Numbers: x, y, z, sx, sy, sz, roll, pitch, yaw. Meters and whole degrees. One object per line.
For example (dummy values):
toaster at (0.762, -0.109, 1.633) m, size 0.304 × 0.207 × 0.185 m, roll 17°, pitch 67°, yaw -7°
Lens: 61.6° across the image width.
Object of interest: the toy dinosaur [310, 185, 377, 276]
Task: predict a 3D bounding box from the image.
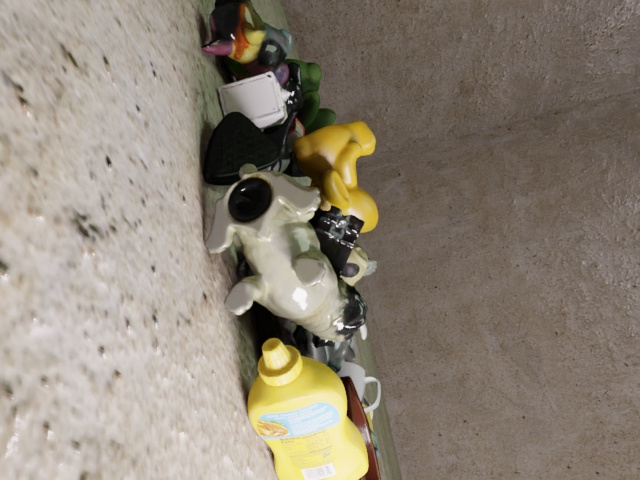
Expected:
toy dinosaur at (-0.001, -0.027, 1.127) m, size 0.404 × 0.131 × 0.192 m, roll 62°, pitch -5°, yaw -25°

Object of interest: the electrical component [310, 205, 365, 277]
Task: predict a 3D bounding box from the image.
electrical component at (-0.003, 0.019, 0.715) m, size 0.115 × 0.058 × 0.134 m, roll -63°, pitch -171°, yaw -10°

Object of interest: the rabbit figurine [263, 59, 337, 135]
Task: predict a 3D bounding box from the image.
rabbit figurine at (-0.050, -0.231, 0.984) m, size 0.121 × 0.159 × 0.170 m, roll 28°, pitch 67°, yaw -56°

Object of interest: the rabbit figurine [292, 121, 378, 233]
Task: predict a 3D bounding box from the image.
rabbit figurine at (0.035, -0.090, 0.842) m, size 0.162 × 0.122 × 0.173 m, roll -20°, pitch 84°, yaw -59°

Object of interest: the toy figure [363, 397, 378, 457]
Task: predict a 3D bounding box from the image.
toy figure at (0.058, 0.335, 0.943) m, size 0.180 × 0.082 × 0.089 m, roll -89°, pitch 165°, yaw -61°

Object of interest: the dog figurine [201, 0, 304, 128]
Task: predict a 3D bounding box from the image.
dog figurine at (-0.099, -0.261, 0.806) m, size 0.219 × 0.109 × 0.191 m, roll -59°, pitch 137°, yaw -76°

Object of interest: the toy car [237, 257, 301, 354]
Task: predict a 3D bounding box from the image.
toy car at (-0.051, 0.102, 0.626) m, size 0.089 × 0.053 × 0.202 m, roll 44°, pitch 33°, yaw -74°

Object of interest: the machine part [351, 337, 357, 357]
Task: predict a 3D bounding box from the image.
machine part at (0.015, 0.170, 0.953) m, size 0.243 × 0.079 × 0.079 m, roll 63°, pitch 14°, yaw -59°

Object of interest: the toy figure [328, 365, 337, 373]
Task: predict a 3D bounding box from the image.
toy figure at (0.004, 0.218, 0.837) m, size 0.064 × 0.058 × 0.154 m, roll -19°, pitch 97°, yaw -61°

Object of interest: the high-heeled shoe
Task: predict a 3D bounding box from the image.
high-heeled shoe at (-0.101, -0.090, 0.696) m, size 0.086 × 0.145 × 0.249 m, roll 39°, pitch 37°, yaw 2°

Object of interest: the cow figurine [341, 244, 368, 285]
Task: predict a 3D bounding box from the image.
cow figurine at (-0.002, -0.003, 0.909) m, size 0.195 × 0.127 × 0.085 m, roll 40°, pitch 27°, yaw 9°

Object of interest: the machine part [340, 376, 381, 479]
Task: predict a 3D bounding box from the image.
machine part at (0.026, 0.301, 0.701) m, size 0.201 × 0.087 × 0.200 m, roll -95°, pitch 169°, yaw -49°

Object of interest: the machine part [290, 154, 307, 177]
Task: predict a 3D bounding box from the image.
machine part at (-0.035, -0.154, 1.093) m, size 0.039 × 0.084 × 0.139 m, roll 45°, pitch 21°, yaw 19°

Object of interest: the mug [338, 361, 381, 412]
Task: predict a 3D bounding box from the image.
mug at (0.047, 0.271, 0.907) m, size 0.080 × 0.110 × 0.107 m, roll 77°, pitch 17°, yaw -47°

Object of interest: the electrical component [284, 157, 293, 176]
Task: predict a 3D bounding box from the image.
electrical component at (-0.074, -0.118, 0.860) m, size 0.021 × 0.063 × 0.094 m, roll -80°, pitch 156°, yaw -76°

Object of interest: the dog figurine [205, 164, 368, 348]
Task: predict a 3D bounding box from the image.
dog figurine at (-0.024, 0.021, 0.584) m, size 0.190 × 0.121 × 0.172 m, roll 41°, pitch 40°, yaw -62°

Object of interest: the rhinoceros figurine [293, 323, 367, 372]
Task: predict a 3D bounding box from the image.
rhinoceros figurine at (0.009, 0.133, 0.745) m, size 0.112 × 0.073 × 0.190 m, roll 67°, pitch 25°, yaw -1°
